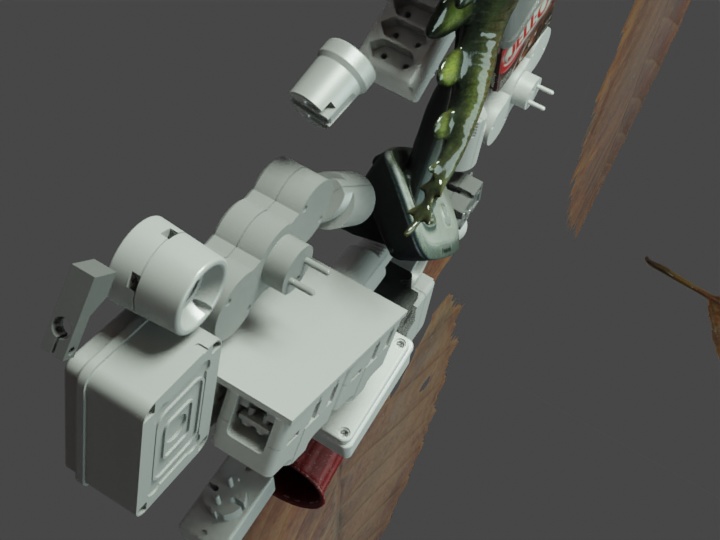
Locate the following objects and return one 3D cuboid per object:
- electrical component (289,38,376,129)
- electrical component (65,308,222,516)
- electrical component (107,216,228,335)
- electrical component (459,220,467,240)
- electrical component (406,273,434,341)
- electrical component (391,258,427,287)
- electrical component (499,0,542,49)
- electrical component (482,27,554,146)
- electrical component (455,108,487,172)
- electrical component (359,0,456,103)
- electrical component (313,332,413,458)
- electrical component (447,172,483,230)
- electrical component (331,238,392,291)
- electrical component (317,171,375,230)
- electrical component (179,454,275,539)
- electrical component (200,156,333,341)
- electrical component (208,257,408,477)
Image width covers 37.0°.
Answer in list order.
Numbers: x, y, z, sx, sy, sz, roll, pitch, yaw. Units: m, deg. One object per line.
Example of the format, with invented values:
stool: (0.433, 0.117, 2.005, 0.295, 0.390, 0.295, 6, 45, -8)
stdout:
electrical component: (-0.019, -0.120, 0.695, 0.046, 0.040, 0.040, -51, 164, -14)
electrical component: (-0.132, 0.082, 0.646, 0.078, 0.057, 0.113, -48, 161, -43)
electrical component: (-0.107, 0.004, 0.605, 0.055, 0.047, 0.055, -55, 165, -23)
electrical component: (0.088, -0.045, 1.210, 0.065, 0.044, 0.044, -28, 145, -57)
electrical component: (0.037, 0.039, 1.148, 0.061, 0.062, 0.096, -51, 163, -34)
electrical component: (0.039, -0.010, 1.089, 0.055, 0.047, 0.055, -55, 165, -23)
electrical component: (0.110, -0.239, 0.837, 0.113, 0.078, 0.057, -58, 163, -12)
electrical component: (0.166, -0.192, 1.129, 0.138, 0.074, 0.052, -61, 166, 0)
electrical component: (0.103, -0.140, 1.069, 0.043, 0.043, 0.081, -52, 163, -33)
electrical component: (0.038, -0.160, 0.795, 0.065, 0.047, 0.077, -60, 166, -4)
electrical component: (-0.027, 0.086, 0.917, 0.108, 0.109, 0.056, -56, 168, -18)
electrical component: (0.093, -0.079, 1.126, 0.066, 0.055, 0.048, -55, 165, -22)
electrical component: (0.000, 0.000, 0.980, 0.081, 0.043, 0.043, -52, 163, -33)
electrical component: (-0.021, -0.052, 0.805, 0.043, 0.043, 0.081, -65, 166, 13)
electrical component: (-0.118, 0.204, 0.951, 0.083, 0.047, 0.075, -54, 165, -26)
electrical component: (-0.056, -0.008, 0.706, 0.138, 0.074, 0.052, -53, 164, -29)
electrical component: (-0.057, 0.062, 0.774, 0.186, 0.105, 0.060, -38, 154, -57)
